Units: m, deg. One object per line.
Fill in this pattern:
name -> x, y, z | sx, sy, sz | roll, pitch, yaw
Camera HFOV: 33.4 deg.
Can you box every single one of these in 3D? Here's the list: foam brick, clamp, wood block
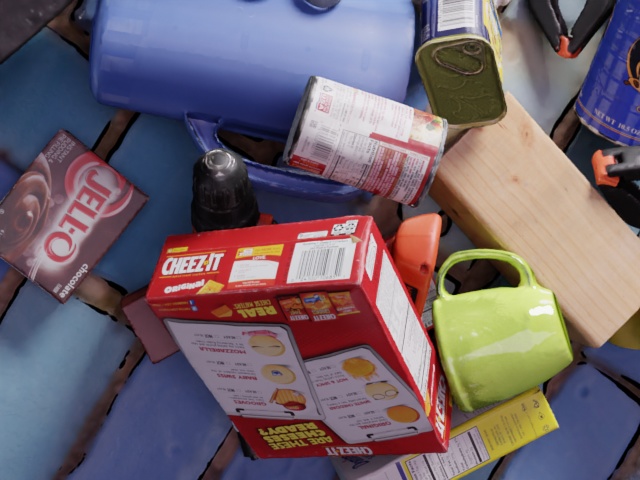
foam brick -> -0.125, 0.061, 0.858 | 0.051, 0.078, 0.053 | -28, 96, -8
clamp -> 0.208, -0.244, 0.909 | 0.120, 0.039, 0.171 | 19, 104, 33
clamp -> 0.315, -0.029, 0.894 | 0.209, 0.165, 0.036 | 9, 50, -13
wood block -> 0.180, -0.016, 0.899 | 0.090, 0.091, 0.206 | -44, 99, -5

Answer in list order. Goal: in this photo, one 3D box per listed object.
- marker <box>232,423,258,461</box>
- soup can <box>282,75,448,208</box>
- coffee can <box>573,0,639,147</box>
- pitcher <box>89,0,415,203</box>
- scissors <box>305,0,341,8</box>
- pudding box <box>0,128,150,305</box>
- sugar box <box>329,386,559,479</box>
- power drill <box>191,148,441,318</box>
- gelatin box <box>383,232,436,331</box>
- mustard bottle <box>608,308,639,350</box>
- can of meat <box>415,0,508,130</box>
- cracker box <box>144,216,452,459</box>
marker -> -0.074, 0.129, 0.899 | 0.020, 0.020, 0.121 | -21, 95, -8
soup can -> 0.031, -0.070, 0.761 | 0.102, 0.068, 0.068 | 18, 90, -6
coffee can -> 0.280, -0.154, 0.872 | 0.102, 0.103, 0.140 | 9, 125, -10
pitcher -> -0.054, -0.132, 0.835 | 0.242, 0.149, 0.145 | 8, 121, -6
scissors -> -0.032, -0.254, 0.834 | 0.096, 0.016, 0.202 | -10, 58, -12
pudding box -> -0.206, -0.019, 0.860 | 0.090, 0.039, 0.113 | 39, 86, -9
sugar box -> 0.100, 0.169, 0.893 | 0.176, 0.093, 0.048 | -28, 98, -6
power drill -> -0.005, 0.001, 0.813 | 0.187, 0.184, 0.057 | 11, 62, 5
gelatin box -> 0.061, 0.044, 0.912 | 0.073, 0.030, 0.089 | -25, 95, -9
mustard bottle -> 0.306, 0.060, 0.871 | 0.096, 0.192, 0.058 | -29, 97, -7
can of meat -> 0.109, -0.149, 0.817 | 0.057, 0.102, 0.084 | -6, 56, 17
cracker box -> -0.007, 0.079, 0.798 | 0.164, 0.072, 0.213 | -6, 137, 22
